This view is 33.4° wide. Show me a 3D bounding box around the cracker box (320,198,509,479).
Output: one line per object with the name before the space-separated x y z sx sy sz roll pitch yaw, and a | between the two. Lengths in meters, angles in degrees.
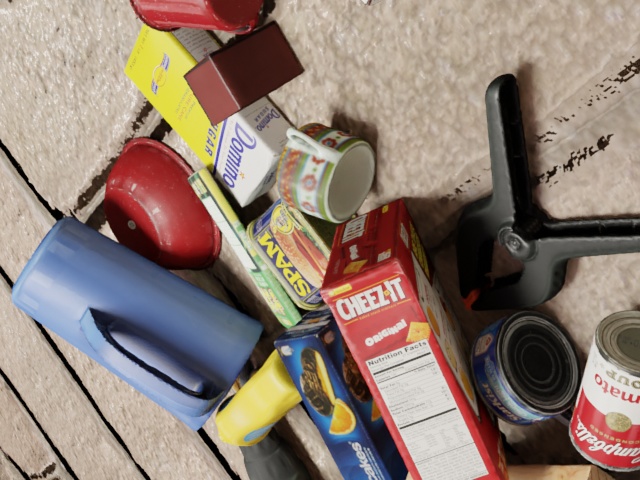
cracker box | 0.077 0.093 0.851 0.072 0.164 0.213 -23 104 12

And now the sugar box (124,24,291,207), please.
sugar box | -0.100 -0.124 0.979 0.176 0.048 0.093 50 144 8

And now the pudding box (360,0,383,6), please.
pudding box | 0.028 -0.236 0.751 0.090 0.039 0.114 43 140 19

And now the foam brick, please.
foam brick | -0.065 -0.140 0.899 0.053 0.078 0.051 -22 101 55

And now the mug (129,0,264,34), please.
mug | -0.092 -0.208 0.878 0.082 0.093 0.117 13 158 36

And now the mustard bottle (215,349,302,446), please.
mustard bottle | -0.056 0.163 1.092 0.058 0.096 0.192 50 135 8

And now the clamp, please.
clamp | 0.162 -0.003 0.785 0.165 0.036 0.210 40 144 18

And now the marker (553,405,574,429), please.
marker | 0.196 0.138 0.873 0.121 0.020 0.020 36 140 25

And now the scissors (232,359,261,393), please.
scissors | -0.065 0.208 1.227 0.096 0.016 0.202 9 125 45

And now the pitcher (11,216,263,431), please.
pitcher | -0.190 0.084 1.095 0.242 0.145 0.149 33 153 -7

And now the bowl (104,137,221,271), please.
bowl | -0.180 -0.026 1.140 0.162 0.055 0.162 29 136 31

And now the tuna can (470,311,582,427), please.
tuna can | 0.160 0.099 0.826 0.086 0.086 0.034 54 143 1

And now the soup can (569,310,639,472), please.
soup can | 0.225 0.110 0.778 0.069 0.068 0.102 30 137 30

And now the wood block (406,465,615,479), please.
wood block | 0.157 0.242 0.868 0.090 0.090 0.207 37 151 -25

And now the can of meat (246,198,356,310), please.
can of meat | -0.006 0.001 0.964 0.102 0.057 0.084 52 142 3
